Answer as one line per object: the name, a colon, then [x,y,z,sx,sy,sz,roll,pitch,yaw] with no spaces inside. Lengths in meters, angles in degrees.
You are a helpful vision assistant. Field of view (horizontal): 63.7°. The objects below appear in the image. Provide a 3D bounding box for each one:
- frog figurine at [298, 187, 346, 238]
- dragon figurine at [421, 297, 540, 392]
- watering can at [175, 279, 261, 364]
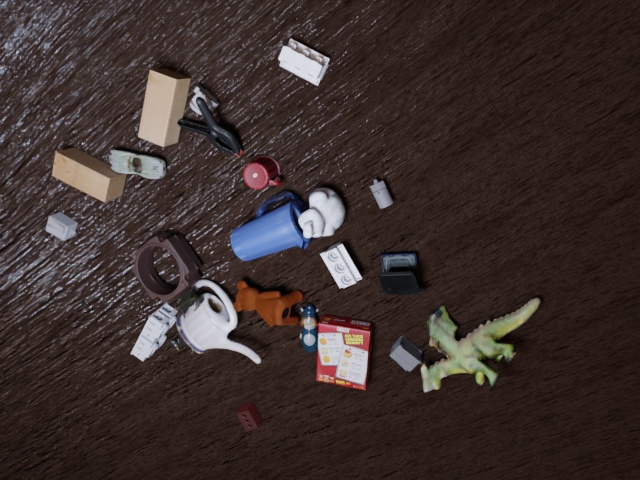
frog figurine: [0.004,-0.074,1.466,0.122,0.162,0.135,-1,109,15]
dragon figurine: [0.429,0.285,1.499,0.244,0.122,0.407,30,101,13]
watering can: [-0.349,0.301,1.710,0.221,0.104,0.351,-40,74,23]
